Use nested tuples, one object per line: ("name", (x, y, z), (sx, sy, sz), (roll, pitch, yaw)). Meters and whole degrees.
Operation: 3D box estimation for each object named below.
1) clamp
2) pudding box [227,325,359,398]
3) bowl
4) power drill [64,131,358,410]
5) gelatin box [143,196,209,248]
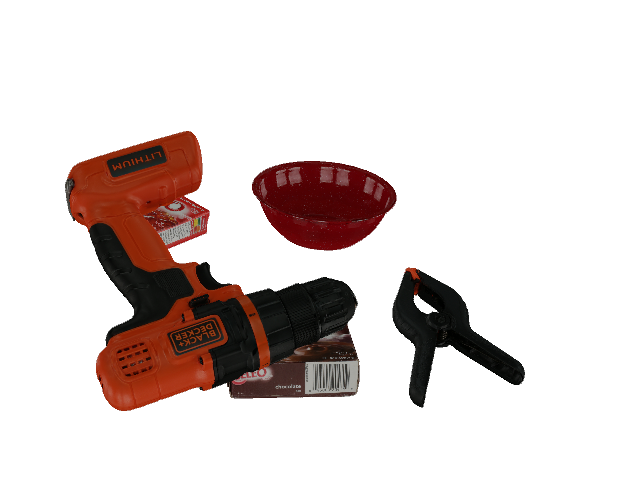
("clamp", (0.133, 0.095, 1.090), (0.120, 0.171, 0.039), (0, -44, -14))
("pudding box", (-0.026, 0.104, 0.944), (0.113, 0.039, 0.090), (1, 18, -6))
("bowl", (0.002, -0.034, 1.193), (0.162, 0.055, 0.162), (5, 27, -3))
("power drill", (-0.088, 0.013, 0.753), (0.184, 0.188, 0.057), (-18, -30, -18))
("gelatin box", (-0.166, -0.026, 1.049), (0.089, 0.030, 0.073), (30, 35, 31))
